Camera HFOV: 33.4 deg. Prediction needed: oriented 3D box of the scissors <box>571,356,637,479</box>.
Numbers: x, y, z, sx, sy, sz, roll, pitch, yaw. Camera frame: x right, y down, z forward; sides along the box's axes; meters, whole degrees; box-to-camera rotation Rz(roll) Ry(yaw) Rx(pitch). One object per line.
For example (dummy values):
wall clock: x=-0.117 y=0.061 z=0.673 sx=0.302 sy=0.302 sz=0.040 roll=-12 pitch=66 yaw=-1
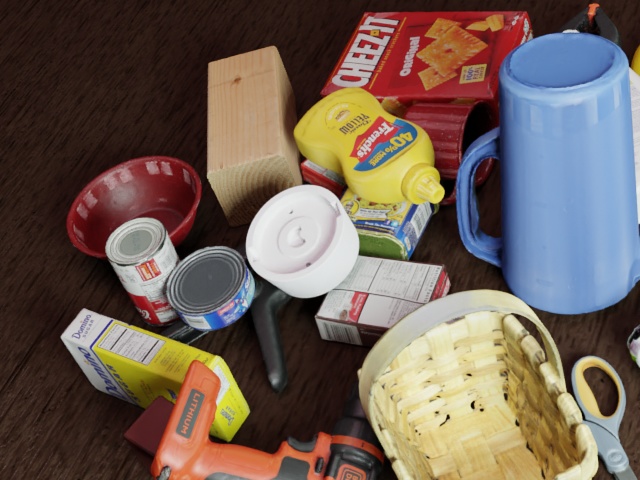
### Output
scissors: x=0.227 y=0.182 z=0.893 sx=0.096 sy=0.016 sz=0.201 roll=-11 pitch=44 yaw=12

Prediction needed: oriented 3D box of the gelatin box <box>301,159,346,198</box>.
gelatin box: x=0.034 y=-0.087 z=1.216 sx=0.089 sy=0.030 sz=0.073 roll=-40 pitch=49 yaw=-20

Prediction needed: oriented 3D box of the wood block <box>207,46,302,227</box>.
wood block: x=-0.077 y=-0.125 z=1.251 sx=0.091 sy=0.090 sz=0.206 roll=-13 pitch=44 yaw=8

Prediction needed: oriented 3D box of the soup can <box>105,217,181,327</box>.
soup can: x=-0.176 y=0.034 z=1.121 sx=0.068 sy=0.102 sz=0.068 roll=-10 pitch=45 yaw=10

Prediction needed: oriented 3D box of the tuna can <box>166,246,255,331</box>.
tuna can: x=-0.109 y=0.049 z=1.079 sx=0.086 sy=0.033 sz=0.086 roll=-12 pitch=48 yaw=13

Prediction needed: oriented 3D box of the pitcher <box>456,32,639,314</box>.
pitcher: x=0.214 y=-0.060 z=0.971 sx=0.149 sy=0.243 sz=0.145 roll=-24 pitch=40 yaw=-13

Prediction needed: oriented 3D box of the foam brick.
foam brick: x=-0.132 y=0.189 z=0.971 sx=0.053 sy=0.078 sz=0.051 roll=23 pitch=60 yaw=36

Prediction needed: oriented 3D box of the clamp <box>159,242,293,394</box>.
clamp: x=-0.084 y=0.062 z=1.108 sx=0.165 sy=0.036 sz=0.209 roll=3 pitch=50 yaw=21

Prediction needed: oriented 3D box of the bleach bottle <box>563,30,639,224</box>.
bleach bottle: x=0.312 y=-0.135 z=1.115 sx=0.102 sy=0.068 sz=0.251 roll=-20 pitch=51 yaw=4

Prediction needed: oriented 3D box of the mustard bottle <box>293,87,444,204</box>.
mustard bottle: x=0.061 y=-0.088 z=1.102 sx=0.096 sy=0.058 sz=0.192 roll=-35 pitch=46 yaw=-15

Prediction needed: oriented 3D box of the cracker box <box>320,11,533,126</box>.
cracker box: x=0.129 y=-0.200 z=1.262 sx=0.214 sy=0.072 sz=0.164 roll=6 pitch=49 yaw=26

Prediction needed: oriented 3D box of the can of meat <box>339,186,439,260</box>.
can of meat: x=0.062 y=-0.022 z=1.124 sx=0.102 sy=0.057 sz=0.083 roll=11 pitch=54 yaw=29

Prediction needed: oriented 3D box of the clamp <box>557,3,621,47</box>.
clamp: x=0.292 y=-0.204 z=1.233 sx=0.120 sy=0.039 sz=0.171 roll=2 pitch=51 yaw=15

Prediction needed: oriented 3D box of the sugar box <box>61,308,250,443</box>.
sugar box: x=-0.160 y=0.130 z=1.029 sx=0.176 sy=0.093 sz=0.048 roll=12 pitch=52 yaw=30

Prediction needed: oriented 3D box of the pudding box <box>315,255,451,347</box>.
pudding box: x=0.063 y=0.062 z=1.055 sx=0.114 sy=0.039 sz=0.090 roll=8 pitch=50 yaw=24

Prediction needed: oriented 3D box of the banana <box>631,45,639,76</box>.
banana: x=0.377 y=-0.177 z=1.179 sx=0.069 sy=0.037 sz=0.197 roll=4 pitch=47 yaw=0

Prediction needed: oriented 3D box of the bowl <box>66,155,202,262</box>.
bowl: x=-0.204 y=-0.023 z=1.221 sx=0.162 sy=0.055 sz=0.162 roll=-10 pitch=45 yaw=10

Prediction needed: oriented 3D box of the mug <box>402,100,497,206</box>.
mug: x=0.135 y=-0.095 z=1.156 sx=0.082 sy=0.093 sz=0.117 roll=8 pitch=87 yaw=33

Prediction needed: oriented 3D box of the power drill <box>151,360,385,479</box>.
power drill: x=-0.036 y=0.170 z=0.911 sx=0.187 sy=0.057 sz=0.184 roll=21 pitch=58 yaw=-2
